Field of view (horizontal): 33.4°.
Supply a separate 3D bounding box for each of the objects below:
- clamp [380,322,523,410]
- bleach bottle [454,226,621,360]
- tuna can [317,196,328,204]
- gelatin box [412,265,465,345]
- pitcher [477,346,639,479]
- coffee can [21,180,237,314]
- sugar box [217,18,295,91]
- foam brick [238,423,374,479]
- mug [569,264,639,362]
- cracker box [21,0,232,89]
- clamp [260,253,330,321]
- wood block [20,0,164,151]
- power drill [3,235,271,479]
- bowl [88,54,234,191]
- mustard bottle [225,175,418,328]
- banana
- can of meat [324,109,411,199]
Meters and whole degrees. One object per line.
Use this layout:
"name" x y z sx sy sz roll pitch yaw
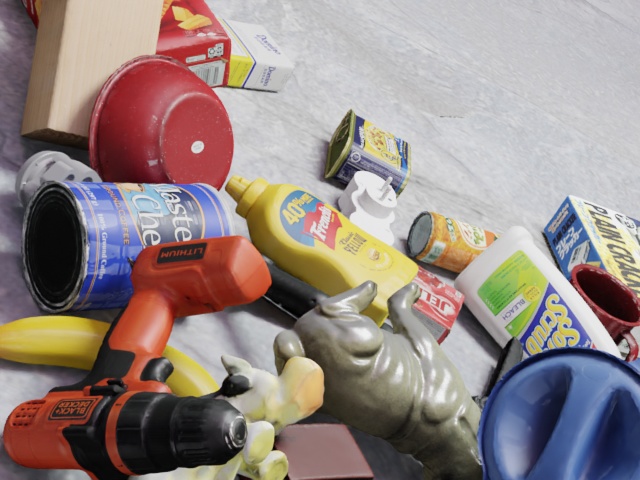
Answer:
"clamp" 0.151 0.156 0.964 0.164 0.036 0.210 2 43 -29
"bleach bottle" 0.249 0.106 1.065 0.251 0.102 0.068 49 5 26
"tuna can" -0.020 -0.015 1.066 0.086 0.034 0.086 22 32 -15
"gelatin box" 0.096 0.058 1.067 0.089 0.030 0.073 33 31 3
"pitcher" 0.231 0.175 0.827 0.242 0.149 0.145 42 53 -53
"coffee can" -0.152 0.004 0.856 0.140 0.103 0.103 -1 44 -42
"sugar box" -0.124 -0.224 1.264 0.175 0.048 0.093 3 41 -43
"foam brick" -0.012 0.172 0.790 0.078 0.051 0.053 6 38 -36
"mug" 0.292 0.094 1.136 0.093 0.082 0.117 1 42 -41
"cracker box" -0.211 -0.238 1.137 0.164 0.072 0.214 -15 52 -25
"clamp" -0.050 0.037 0.942 0.172 0.039 0.120 31 -15 22
"wood block" -0.205 -0.190 0.981 0.090 0.206 0.090 10 -5 -30
"power drill" -0.101 0.076 0.712 0.057 0.185 0.187 64 36 -31
"bowl" -0.127 -0.086 0.953 0.055 0.162 0.161 5 11 39
"mustard bottle" -0.006 0.001 0.982 0.191 0.058 0.096 35 36 5
"banana" -0.147 0.095 0.794 0.197 0.037 0.069 26 31 -9
"can of meat" 0.057 -0.094 1.224 0.084 0.058 0.102 26 31 -12
